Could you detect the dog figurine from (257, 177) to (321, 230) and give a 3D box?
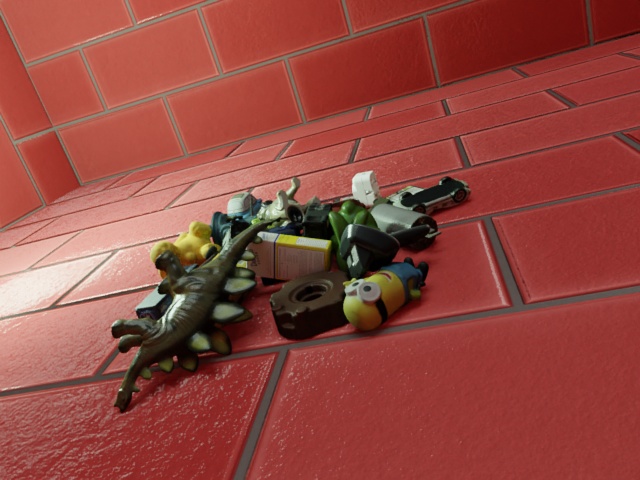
[{"bbox_3d":[-0.110,-0.052,1.399,0.190,0.121,0.172,-32,12,40],"label":"dog figurine"}]

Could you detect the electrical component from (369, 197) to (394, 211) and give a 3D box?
[{"bbox_3d":[0.167,-0.077,1.392,0.078,0.045,0.102,-53,26,-9],"label":"electrical component"}]

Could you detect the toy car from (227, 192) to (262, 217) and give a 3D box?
[{"bbox_3d":[-0.243,-0.095,1.681,0.109,0.102,0.162,-9,20,24],"label":"toy car"}]

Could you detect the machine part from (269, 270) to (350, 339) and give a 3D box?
[{"bbox_3d":[-0.011,0.116,1.020,0.179,0.056,0.179,-15,20,5],"label":"machine part"}]

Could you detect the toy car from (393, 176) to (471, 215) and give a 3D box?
[{"bbox_3d":[0.277,-0.100,1.330,0.202,0.056,0.074,-21,40,-11],"label":"toy car"}]

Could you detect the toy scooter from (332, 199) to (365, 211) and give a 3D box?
[{"bbox_3d":[0.060,-0.061,1.392,0.135,0.075,0.184,-17,16,-1],"label":"toy scooter"}]

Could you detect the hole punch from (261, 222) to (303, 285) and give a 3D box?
[{"bbox_3d":[-0.091,0.033,1.225,0.142,0.115,0.092,-14,28,11],"label":"hole punch"}]

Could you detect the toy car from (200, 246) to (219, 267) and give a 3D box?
[{"bbox_3d":[-0.264,0.082,1.276,0.089,0.053,0.202,30,30,4],"label":"toy car"}]

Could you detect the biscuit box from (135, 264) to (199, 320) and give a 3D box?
[{"bbox_3d":[-0.345,0.129,1.250,0.063,0.059,0.203,-9,22,21],"label":"biscuit box"}]

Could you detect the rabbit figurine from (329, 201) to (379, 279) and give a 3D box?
[{"bbox_3d":[0.078,0.004,1.138,0.121,0.158,0.170,-4,38,8],"label":"rabbit figurine"}]

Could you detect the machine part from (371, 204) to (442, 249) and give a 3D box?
[{"bbox_3d":[0.184,-0.033,1.213,0.079,0.079,0.243,-25,23,-18],"label":"machine part"}]

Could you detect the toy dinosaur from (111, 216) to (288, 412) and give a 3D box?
[{"bbox_3d":[-0.225,0.110,1.009,0.199,0.105,0.471,23,63,10],"label":"toy dinosaur"}]

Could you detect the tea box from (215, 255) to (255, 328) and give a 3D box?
[{"bbox_3d":[-0.212,0.104,1.151,0.098,0.068,0.170,16,30,11],"label":"tea box"}]

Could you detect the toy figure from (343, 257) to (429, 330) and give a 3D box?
[{"bbox_3d":[0.119,0.092,0.945,0.180,0.089,0.082,-23,4,-38],"label":"toy figure"}]

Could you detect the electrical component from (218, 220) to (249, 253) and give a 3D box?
[{"bbox_3d":[-0.203,0.018,1.251,0.048,0.119,0.075,11,46,-20],"label":"electrical component"}]

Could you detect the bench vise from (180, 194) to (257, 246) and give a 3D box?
[{"bbox_3d":[-0.274,-0.029,1.521,0.241,0.128,0.224,-8,19,12],"label":"bench vise"}]

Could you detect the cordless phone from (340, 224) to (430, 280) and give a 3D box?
[{"bbox_3d":[0.135,0.001,1.009,0.184,0.089,0.146,-19,-15,-11],"label":"cordless phone"}]

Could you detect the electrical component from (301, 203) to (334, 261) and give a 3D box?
[{"bbox_3d":[-0.002,-0.004,1.203,0.058,0.134,0.115,2,25,11],"label":"electrical component"}]

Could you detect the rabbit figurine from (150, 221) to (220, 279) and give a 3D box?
[{"bbox_3d":[-0.366,0.033,1.381,0.162,0.122,0.173,-34,-15,32],"label":"rabbit figurine"}]
